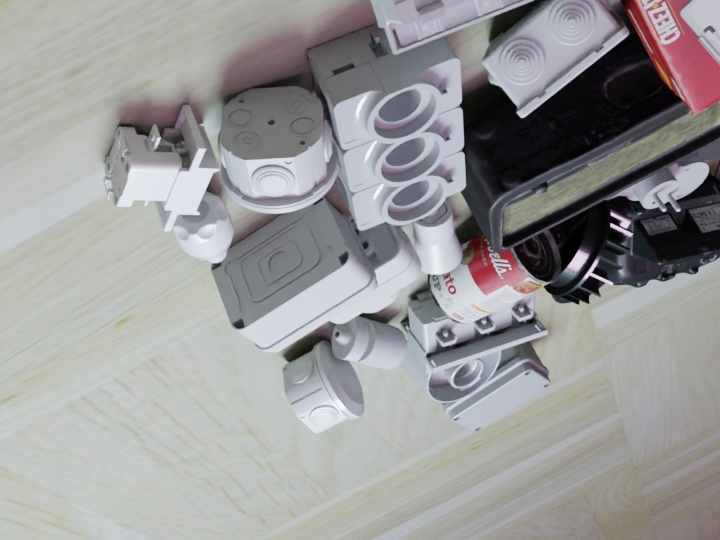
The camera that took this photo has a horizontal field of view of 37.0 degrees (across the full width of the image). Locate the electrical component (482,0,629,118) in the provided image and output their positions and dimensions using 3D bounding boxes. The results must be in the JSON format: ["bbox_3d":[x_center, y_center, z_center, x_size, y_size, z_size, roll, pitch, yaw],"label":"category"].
[{"bbox_3d":[0.132,-0.157,0.737,0.100,0.048,0.099,-38,-171,19],"label":"electrical component"}]

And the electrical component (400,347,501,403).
[{"bbox_3d":[0.095,0.089,1.123,0.099,0.064,0.099,-19,135,-20],"label":"electrical component"}]

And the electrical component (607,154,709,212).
[{"bbox_3d":[0.259,-0.080,0.957,0.138,0.073,0.052,-2,141,-34],"label":"electrical component"}]

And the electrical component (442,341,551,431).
[{"bbox_3d":[0.145,0.123,1.193,0.113,0.057,0.078,-35,148,15],"label":"electrical component"}]

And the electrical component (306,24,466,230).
[{"bbox_3d":[0.024,-0.100,0.768,0.089,0.061,0.150,-22,149,-6],"label":"electrical component"}]

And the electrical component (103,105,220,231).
[{"bbox_3d":[-0.135,-0.068,0.722,0.064,0.042,0.081,0,140,-31],"label":"electrical component"}]

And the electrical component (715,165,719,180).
[{"bbox_3d":[0.393,-0.078,1.067,0.061,0.061,0.096,-20,148,-9],"label":"electrical component"}]

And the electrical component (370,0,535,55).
[{"bbox_3d":[0.067,-0.189,0.654,0.121,0.063,0.078,-22,108,-6],"label":"electrical component"}]

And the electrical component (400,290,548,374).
[{"bbox_3d":[0.109,0.047,1.045,0.121,0.078,0.063,-17,126,-14],"label":"electrical component"}]

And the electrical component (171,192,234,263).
[{"bbox_3d":[-0.114,-0.028,0.795,0.043,0.043,0.062,-23,150,-5],"label":"electrical component"}]

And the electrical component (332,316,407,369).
[{"bbox_3d":[0.004,0.067,1.022,0.043,0.043,0.081,-41,146,23],"label":"electrical component"}]

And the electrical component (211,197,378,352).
[{"bbox_3d":[-0.051,0.005,0.855,0.113,0.078,0.057,-32,146,10],"label":"electrical component"}]

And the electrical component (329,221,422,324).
[{"bbox_3d":[0.000,0.000,0.908,0.095,0.053,0.059,-32,148,10],"label":"electrical component"}]

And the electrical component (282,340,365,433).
[{"bbox_3d":[-0.034,0.112,1.028,0.051,0.080,0.080,-29,149,15],"label":"electrical component"}]

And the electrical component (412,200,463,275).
[{"bbox_3d":[0.064,-0.032,0.920,0.044,0.044,0.065,-22,144,-6],"label":"electrical component"}]

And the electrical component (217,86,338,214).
[{"bbox_3d":[-0.056,-0.082,0.723,0.080,0.080,0.051,-20,143,-10],"label":"electrical component"}]
